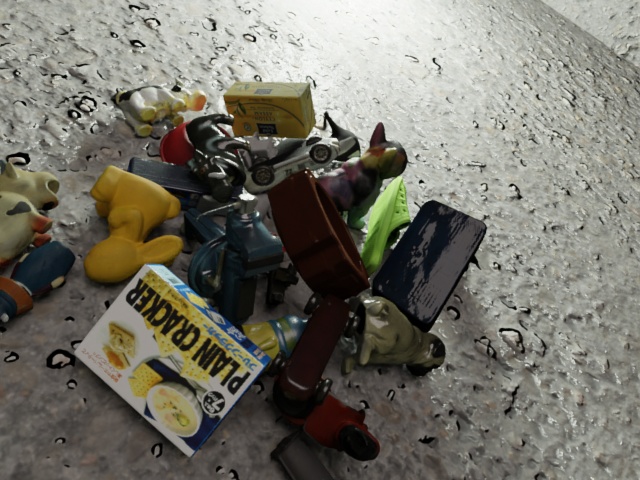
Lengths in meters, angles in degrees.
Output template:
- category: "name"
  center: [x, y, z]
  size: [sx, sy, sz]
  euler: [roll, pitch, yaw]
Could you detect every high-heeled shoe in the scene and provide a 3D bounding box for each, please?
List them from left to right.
- category: "high-heeled shoe"
  center: [-0.013, -0.164, 1.153]
  size: [0.249, 0.086, 0.145]
  euler: [-45, 120, -21]

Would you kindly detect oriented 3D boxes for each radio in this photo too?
- category: "radio"
  center: [0.202, 0.044, 1.008]
  size: [0.131, 0.073, 0.229]
  euler: [30, 71, 16]

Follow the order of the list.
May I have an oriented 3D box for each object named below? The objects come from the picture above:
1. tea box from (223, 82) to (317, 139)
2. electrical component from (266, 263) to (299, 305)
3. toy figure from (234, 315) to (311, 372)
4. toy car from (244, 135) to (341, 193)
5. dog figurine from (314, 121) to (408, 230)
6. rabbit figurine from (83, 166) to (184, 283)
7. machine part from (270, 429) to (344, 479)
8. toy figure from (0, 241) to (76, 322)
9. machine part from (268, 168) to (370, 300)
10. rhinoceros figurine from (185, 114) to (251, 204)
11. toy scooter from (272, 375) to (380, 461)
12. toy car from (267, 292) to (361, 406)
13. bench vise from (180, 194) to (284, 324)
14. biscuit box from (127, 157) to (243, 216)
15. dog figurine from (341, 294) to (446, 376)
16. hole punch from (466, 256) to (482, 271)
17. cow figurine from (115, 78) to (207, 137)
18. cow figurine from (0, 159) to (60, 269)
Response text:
- category: "tea box"
  center: [-0.101, -0.265, 1.097]
  size: [0.170, 0.098, 0.068]
  euler: [5, 43, 20]
- category: "electrical component"
  center: [-0.064, 0.072, 0.910]
  size: [0.045, 0.102, 0.078]
  euler: [5, 75, -11]
- category: "toy figure"
  center: [-0.084, 0.163, 0.838]
  size: [0.180, 0.082, 0.089]
  euler: [-15, 37, -26]
- category: "toy car"
  center: [-0.055, -0.146, 1.030]
  size: [0.202, 0.056, 0.074]
  euler: [-21, 25, 0]
- category: "dog figurine"
  center: [0.066, -0.124, 1.039]
  size: [0.191, 0.219, 0.108]
  euler: [-1, 53, -28]
- category: "rabbit figurine"
  center: [-0.303, -0.005, 0.856]
  size: [0.162, 0.122, 0.173]
  euler: [27, 62, -18]
- category: "machine part"
  center: [-0.015, 0.343, 0.764]
  size: [0.084, 0.039, 0.139]
  euler: [-25, 71, -33]
- category: "toy figure"
  center: [-0.417, 0.065, 0.761]
  size: [0.064, 0.057, 0.154]
  euler: [16, 47, 24]
- category: "machine part"
  center: [-0.002, -0.003, 0.916]
  size: [0.087, 0.200, 0.201]
  euler: [-27, 59, 10]
- category: "rhinoceros figurine"
  center: [-0.184, -0.148, 0.948]
  size: [0.112, 0.073, 0.190]
  euler: [-4, 54, -31]
- category: "toy scooter"
  center: [0.016, 0.260, 0.804]
  size: [0.184, 0.135, 0.075]
  euler: [32, 87, 22]
- category: "toy car"
  center: [-0.005, 0.154, 0.786]
  size: [0.089, 0.053, 0.202]
  euler: [26, 37, 4]
- category: "bench vise"
  center: [-0.161, 0.008, 0.857]
  size: [0.129, 0.223, 0.241]
  euler: [-24, 41, -30]
- category: "biscuit box"
  center: [-0.243, -0.094, 0.967]
  size: [0.203, 0.059, 0.063]
  euler: [9, 52, -21]
- category: "dog figurine"
  center: [0.141, 0.158, 0.899]
  size: [0.190, 0.172, 0.121]
  euler: [5, 64, -14]
- category: "hole punch"
  center: [0.263, 0.019, 1.129]
  size: [0.115, 0.092, 0.142]
  euler: [16, 39, -56]
- category: "cow figurine"
  center: [-0.313, -0.274, 1.069]
  size: [0.098, 0.068, 0.167]
  euler: [44, 48, 17]
- category: "cow figurine"
  center: [-0.468, -0.035, 0.800]
  size: [0.127, 0.085, 0.195]
  euler: [37, 49, -5]
